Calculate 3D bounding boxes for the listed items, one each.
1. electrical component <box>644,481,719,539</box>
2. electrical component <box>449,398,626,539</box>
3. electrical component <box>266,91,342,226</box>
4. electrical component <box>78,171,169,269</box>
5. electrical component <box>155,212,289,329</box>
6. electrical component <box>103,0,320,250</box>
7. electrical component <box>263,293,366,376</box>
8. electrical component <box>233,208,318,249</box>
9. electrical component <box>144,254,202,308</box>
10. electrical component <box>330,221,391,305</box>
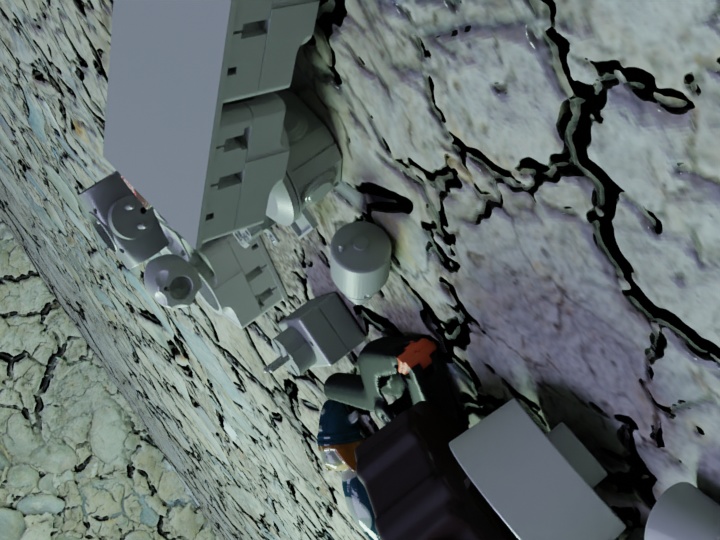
[{"bbox_3d":[0.183,0.140,0.542,0.065,0.044,0.044,22,143,49],"label":"electrical component"},{"bbox_3d":[0.111,0.124,0.637,0.108,0.060,0.108,49,-177,-3],"label":"electrical component"},{"bbox_3d":[-0.053,-0.074,0.709,0.080,0.051,0.080,46,159,23],"label":"electrical component"},{"bbox_3d":[-0.198,-0.044,0.916,0.077,0.044,0.079,59,160,-13],"label":"electrical component"},{"bbox_3d":[-0.146,-0.045,0.960,0.105,0.060,0.186,30,150,49],"label":"electrical component"},{"bbox_3d":[-0.089,-0.121,0.621,0.105,0.060,0.186,42,135,30],"label":"electrical component"},{"bbox_3d":[-0.046,0.061,0.882,0.047,0.077,0.066,56,161,-6],"label":"electrical component"},{"bbox_3d":[-0.070,-0.053,0.765,0.081,0.064,0.042,55,160,-2],"label":"electrical component"},{"bbox_3d":[-0.167,0.007,0.933,0.062,0.043,0.043,28,148,54],"label":"electrical component"},{"bbox_3d":[0.000,0.000,0.727,0.040,0.040,0.078,46,159,22],"label":"electrical component"}]
